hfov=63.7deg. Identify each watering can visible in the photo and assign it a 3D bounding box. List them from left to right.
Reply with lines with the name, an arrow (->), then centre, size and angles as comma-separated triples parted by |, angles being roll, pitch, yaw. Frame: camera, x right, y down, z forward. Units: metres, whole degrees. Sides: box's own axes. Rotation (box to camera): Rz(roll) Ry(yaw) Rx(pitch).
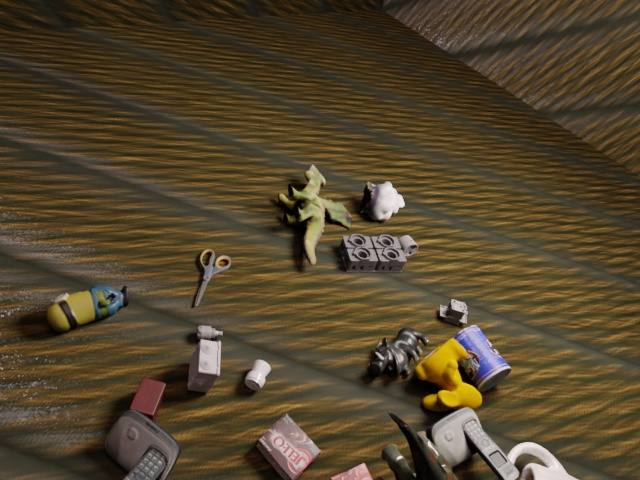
watering can -> 0.493, 0.603, 1.084 | 0.224, 0.101, 0.356 | 18, 41, 4

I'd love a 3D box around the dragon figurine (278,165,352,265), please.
dragon figurine -> 0.005, -0.084, 1.667 | 0.243, 0.119, 0.419 | 1, 52, -30

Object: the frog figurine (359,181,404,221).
frog figurine -> 0.230, -0.130, 1.778 | 0.159, 0.121, 0.139 | 12, 74, -20
